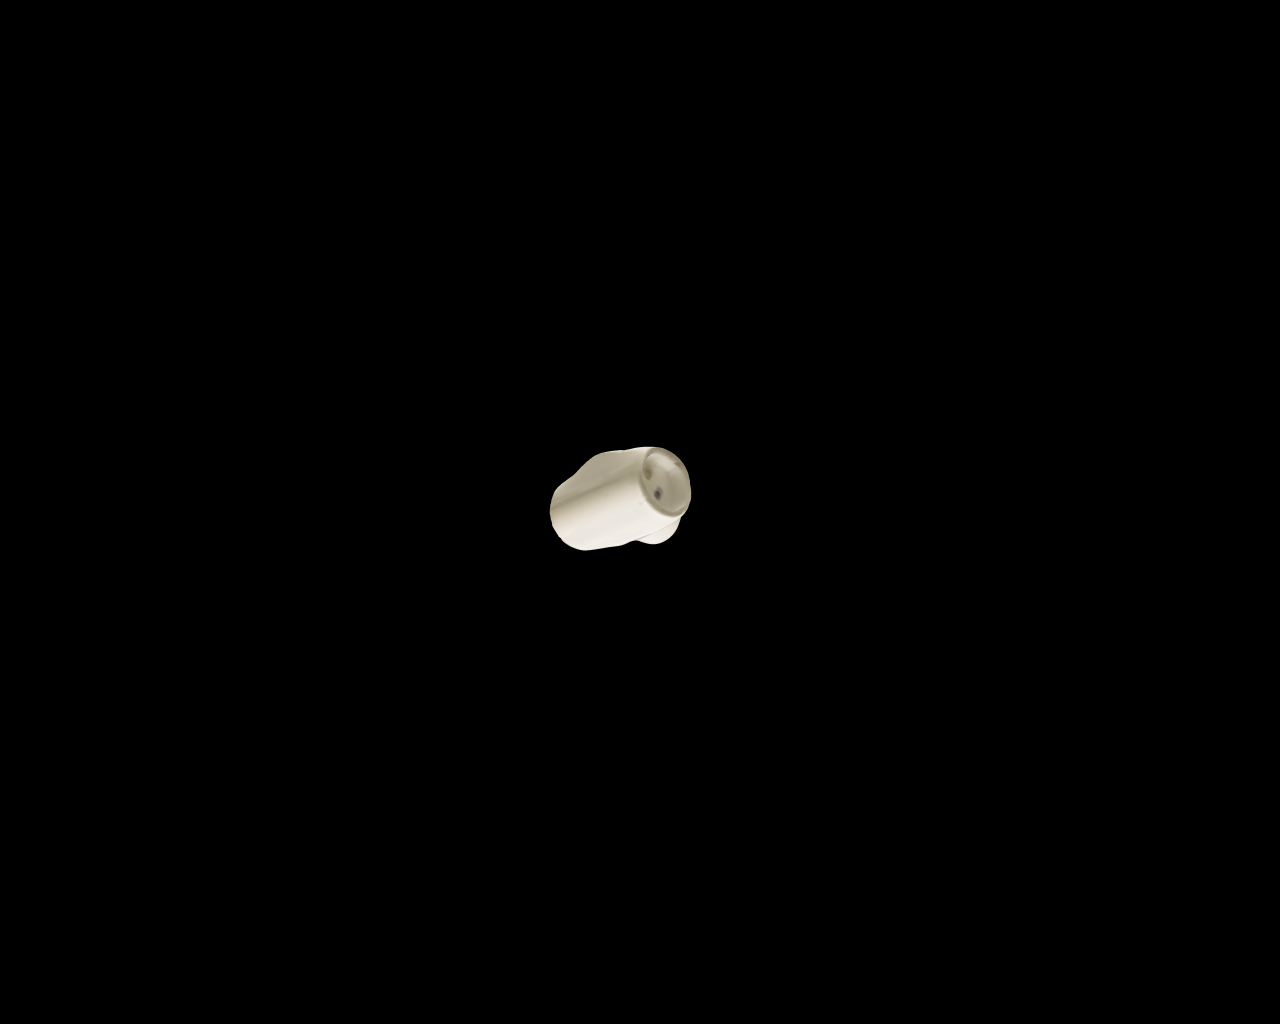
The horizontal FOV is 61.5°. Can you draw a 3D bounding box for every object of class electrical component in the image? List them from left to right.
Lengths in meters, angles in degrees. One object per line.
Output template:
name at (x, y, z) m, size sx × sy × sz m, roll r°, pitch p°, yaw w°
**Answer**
electrical component at (0.001, -0.003, 0.650) m, size 0.079 × 0.043 × 0.077 m, roll 21°, pitch -31°, yaw -40°
